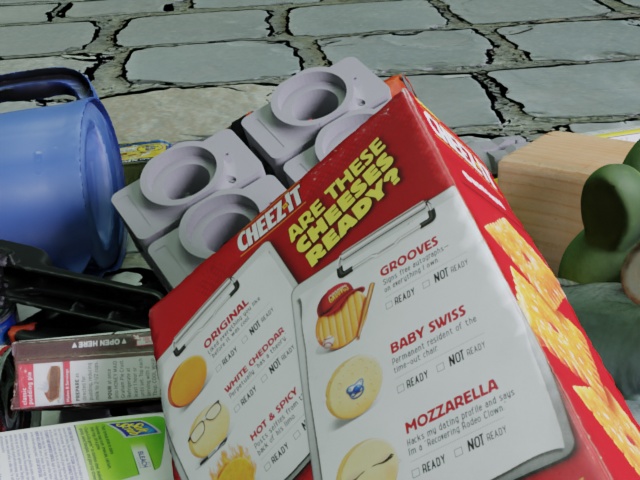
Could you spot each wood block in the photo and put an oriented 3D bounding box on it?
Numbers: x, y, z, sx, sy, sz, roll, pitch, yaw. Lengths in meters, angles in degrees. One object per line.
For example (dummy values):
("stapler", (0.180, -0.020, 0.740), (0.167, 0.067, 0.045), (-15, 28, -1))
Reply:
("wood block", (0.232, -0.009, 0.726), (0.206, 0.090, 0.090), (14, 27, 36))

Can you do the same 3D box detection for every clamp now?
("clamp", (-0.115, 0.047, 0.705), (0.171, 0.039, 0.120), (-5, 22, -5))
("clamp", (-0.212, 0.025, 0.659), (0.164, 0.036, 0.210), (-1, 12, -38))

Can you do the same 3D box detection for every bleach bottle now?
("bleach bottle", (-0.112, 0.124, 0.489), (0.250, 0.068, 0.103), (-8, 26, -18))

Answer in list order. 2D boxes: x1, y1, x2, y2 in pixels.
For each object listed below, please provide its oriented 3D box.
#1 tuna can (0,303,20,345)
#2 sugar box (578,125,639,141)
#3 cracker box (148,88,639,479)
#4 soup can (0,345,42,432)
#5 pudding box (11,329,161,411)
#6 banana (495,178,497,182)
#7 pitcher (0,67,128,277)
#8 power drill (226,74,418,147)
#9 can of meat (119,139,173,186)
("tuna can", (-0.239, 0.060, 0.698), (0.086, 0.034, 0.086), (-3, 22, 1))
("sugar box", (0.282, -0.075, 0.887), (0.176, 0.048, 0.093), (-6, 5, 4))
("cracker box", (0.022, 0.066, 0.418), (0.164, 0.072, 0.214), (-40, 39, 18))
("soup can", (-0.210, 0.091, 0.573), (0.102, 0.068, 0.068), (-2, 22, 4))
("pudding box", (-0.110, 0.073, 0.582), (0.090, 0.039, 0.113), (-5, -11, -2))
("banana", (0.084, -0.026, 0.822), (0.197, 0.070, 0.037), (-1, 52, -15))
("pitcher", (-0.275, -0.040, 0.816), (0.243, 0.145, 0.149), (-5, 22, 3))
("power drill", (-0.011, -0.094, 0.963), (0.185, 0.057, 0.187), (-20, 0, 44))
("can of meat", (-0.170, -0.051, 0.929), (0.102, 0.057, 0.084), (-6, 21, -7))
